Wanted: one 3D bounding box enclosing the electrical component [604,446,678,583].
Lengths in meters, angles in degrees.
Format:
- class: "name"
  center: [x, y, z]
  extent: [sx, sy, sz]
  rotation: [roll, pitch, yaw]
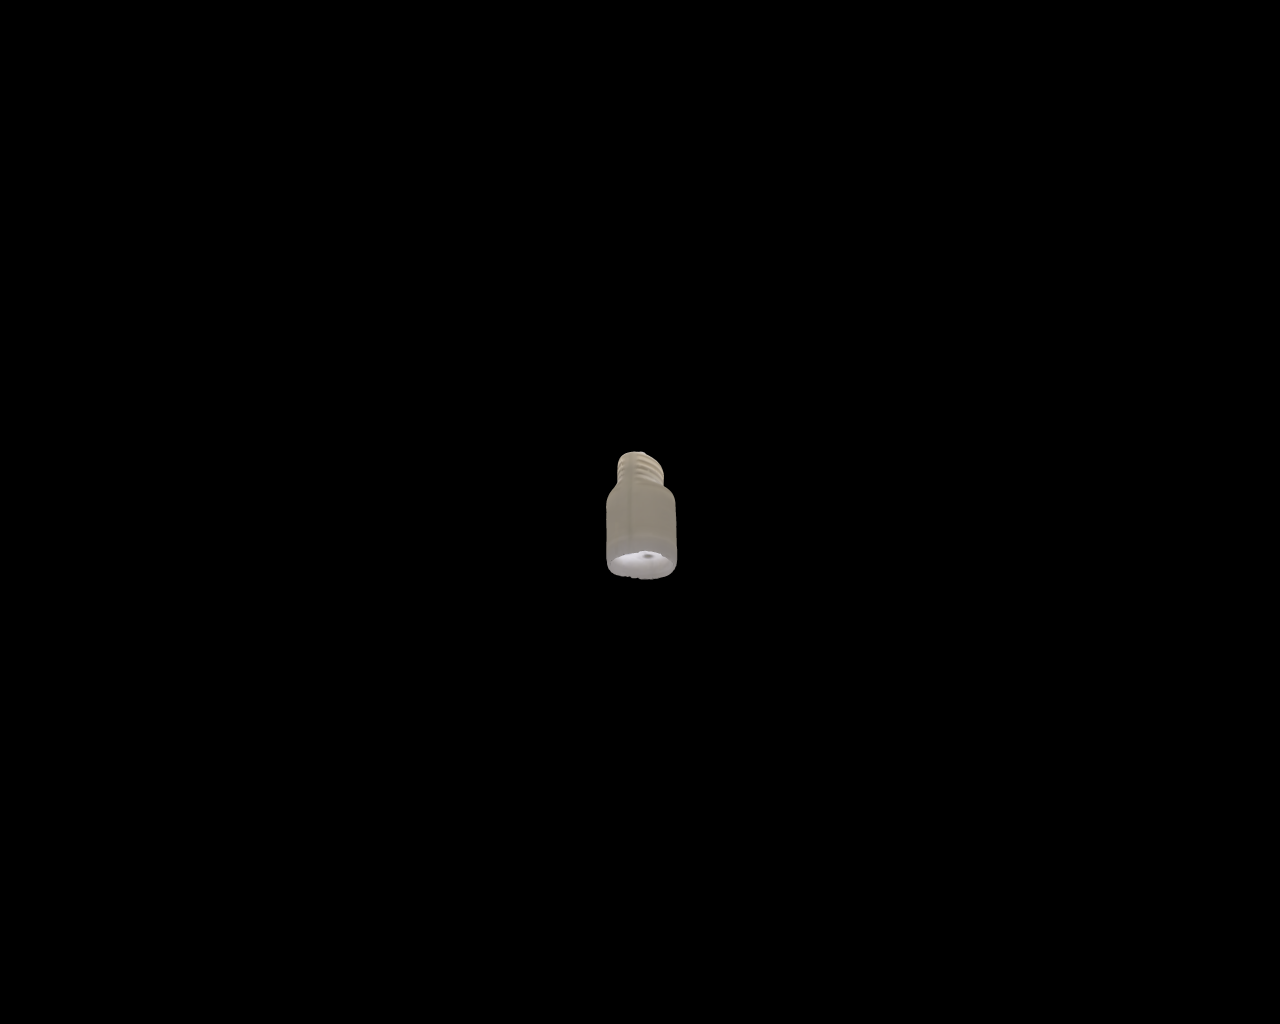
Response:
- class: "electrical component"
  center: [0.001, -0.003, 0.650]
  extent: [0.043, 0.081, 0.043]
  rotation: [0, -26, 0]
